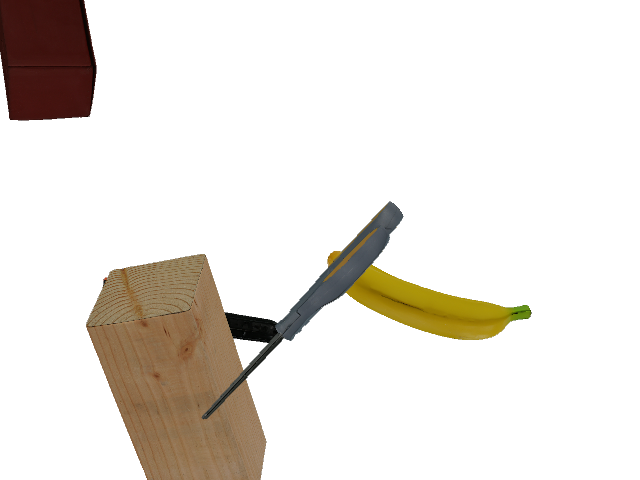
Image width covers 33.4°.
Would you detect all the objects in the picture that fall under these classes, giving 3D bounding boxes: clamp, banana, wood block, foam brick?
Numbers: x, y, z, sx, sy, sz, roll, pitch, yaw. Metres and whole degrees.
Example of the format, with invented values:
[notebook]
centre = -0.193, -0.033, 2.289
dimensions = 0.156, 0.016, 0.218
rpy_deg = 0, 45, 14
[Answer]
[clamp]
centre = -0.169, 0.089, 1.157
dimensions = 0.210, 0.036, 0.164
rpy_deg = 19, 20, 27
[banana]
centre = 0.080, 0.051, 0.938
dimensions = 0.198, 0.037, 0.069
rpy_deg = 18, 15, 25
[wood block]
centre = -0.118, 0.128, 0.920
dimensions = 0.090, 0.206, 0.090
rpy_deg = -10, 28, 10
[foam brick]
centre = -0.171, -0.120, 0.661
dimensions = 0.051, 0.078, 0.053
rpy_deg = -5, -29, -19

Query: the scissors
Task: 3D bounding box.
[scissors]
centre = -0.014, 0.053, 0.713
dimensions = 0.016, 0.202, 0.096
rpy_deg = 42, -1, -3
